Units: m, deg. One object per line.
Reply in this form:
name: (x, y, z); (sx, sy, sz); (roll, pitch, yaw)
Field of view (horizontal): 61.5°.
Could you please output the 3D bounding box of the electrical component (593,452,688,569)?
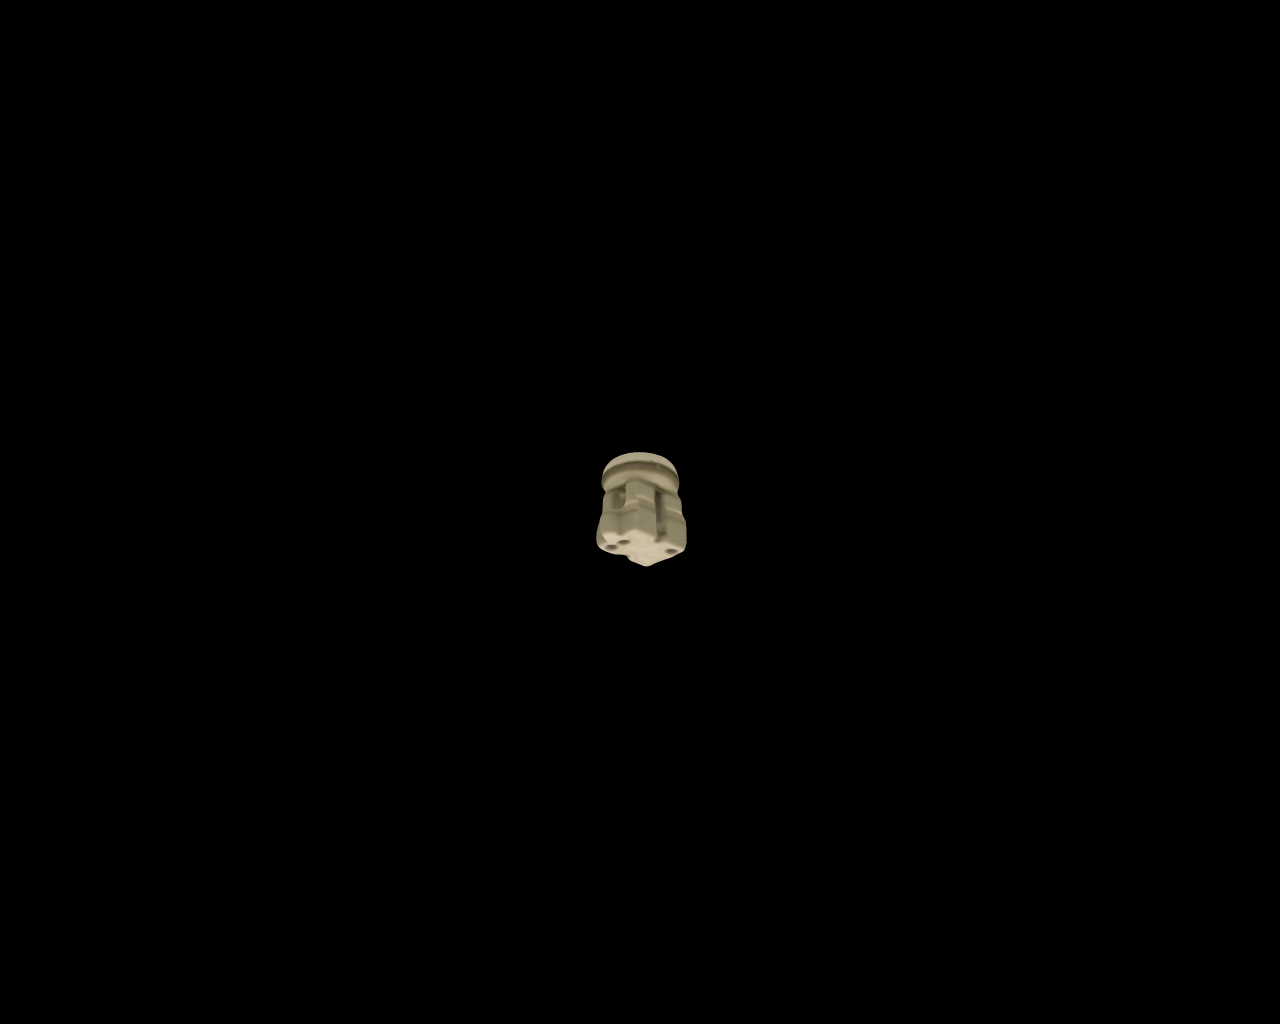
electrical component: (0.001, -0.003, 0.650); (0.066, 0.055, 0.048); (25, -37, -38)
